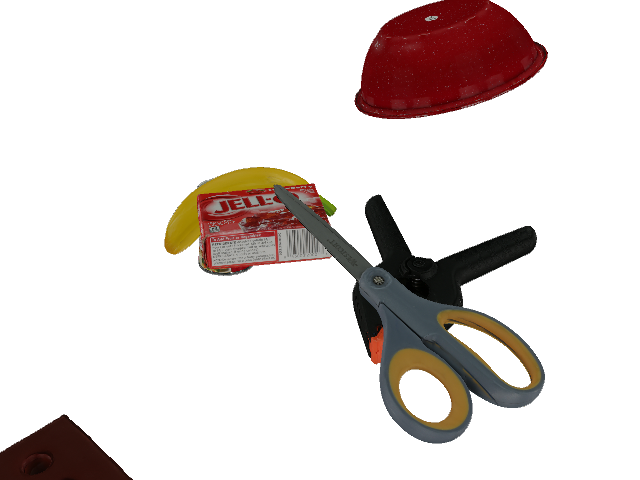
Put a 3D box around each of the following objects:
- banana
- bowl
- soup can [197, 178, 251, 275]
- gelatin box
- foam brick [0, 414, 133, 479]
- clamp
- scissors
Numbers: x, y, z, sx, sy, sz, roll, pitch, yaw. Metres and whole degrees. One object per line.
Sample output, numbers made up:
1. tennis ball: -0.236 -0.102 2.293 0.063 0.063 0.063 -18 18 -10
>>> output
1. banana: -0.084 -0.032 1.033 0.198 0.069 0.037 -12 18 30
2. bowl: 0.099 -0.156 0.868 0.162 0.055 0.162 -15 24 7
3. soup can: -0.116 -0.018 1.293 0.068 0.102 0.068 1 25 0
4. gelatin box: -0.041 -0.012 0.756 0.089 0.030 0.073 -5 26 -7
5. foam brick: -0.112 0.129 0.481 0.052 0.051 0.078 -31 44 -31
6. clamp: 0.079 0.029 0.940 0.165 0.036 0.209 17 41 26
7. scissors: 0.027 0.041 0.592 0.202 0.016 0.096 31 52 20
